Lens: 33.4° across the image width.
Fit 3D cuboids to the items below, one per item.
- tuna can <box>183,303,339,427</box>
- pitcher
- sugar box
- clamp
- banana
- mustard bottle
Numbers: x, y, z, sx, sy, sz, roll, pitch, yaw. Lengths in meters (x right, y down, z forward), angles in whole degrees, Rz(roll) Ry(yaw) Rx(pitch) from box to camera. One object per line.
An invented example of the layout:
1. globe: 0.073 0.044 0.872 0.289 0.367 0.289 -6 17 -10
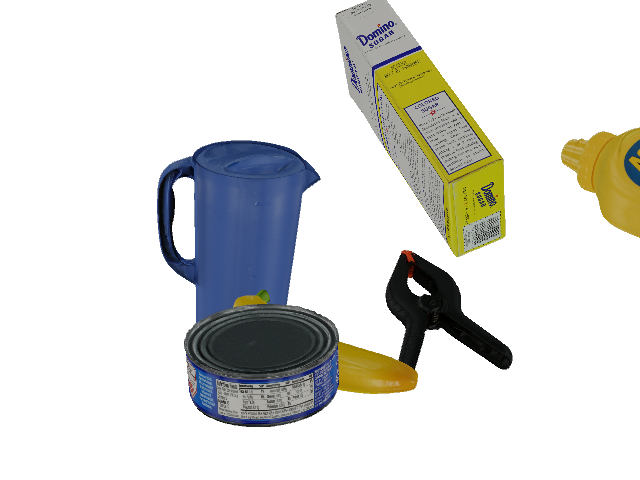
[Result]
1. tuna can: -0.032 0.068 0.595 0.086 0.034 0.086 -2 22 0
2. pitcher: -0.102 0.009 1.277 0.149 0.243 0.144 21 27 31
3. sugar box: 0.070 -0.082 0.749 0.048 0.176 0.093 -23 -34 -5
4. clamp: 0.125 0.078 1.104 0.120 0.171 0.039 2 -43 -12
5. banana: -0.013 0.079 0.845 0.069 0.037 0.198 -25 34 -33
6. mustard bottle: 0.235 -0.029 0.667 0.096 0.058 0.192 -31 39 -33
